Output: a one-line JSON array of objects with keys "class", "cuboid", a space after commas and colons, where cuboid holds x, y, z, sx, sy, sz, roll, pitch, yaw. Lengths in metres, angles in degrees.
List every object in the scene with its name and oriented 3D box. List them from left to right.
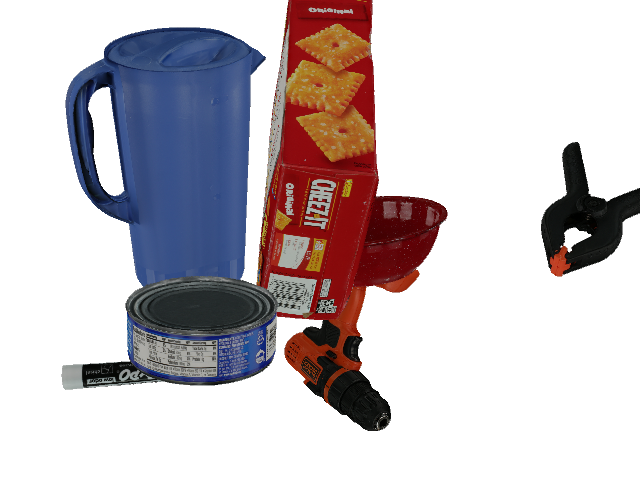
[{"class": "marker", "cuboid": [-0.137, 0.101, 0.821, 0.121, 0.020, 0.020, -4, 0, -4]}, {"class": "pitcher", "cuboid": [-0.138, -0.069, 1.002, 0.149, 0.243, 0.144, 8, 28, 13]}, {"class": "tuna can", "cuboid": [-0.067, 0.050, 0.607, 0.086, 0.034, 0.086, 2, 18, -1]}, {"class": "cracker box", "cuboid": [-0.002, -0.072, 0.801, 0.072, 0.213, 0.164, 6, -41, -5]}, {"class": "power drill", "cuboid": [0.043, 0.104, 1.227, 0.057, 0.188, 0.185, 12, 16, -42]}, {"class": "bowl", "cuboid": [0.045, 0.004, 1.034, 0.162, 0.055, 0.162, -7, 17, 2]}, {"class": "clamp", "cuboid": [0.269, -0.035, 1.086, 0.120, 0.039, 0.171, 29, 54, 32]}]
